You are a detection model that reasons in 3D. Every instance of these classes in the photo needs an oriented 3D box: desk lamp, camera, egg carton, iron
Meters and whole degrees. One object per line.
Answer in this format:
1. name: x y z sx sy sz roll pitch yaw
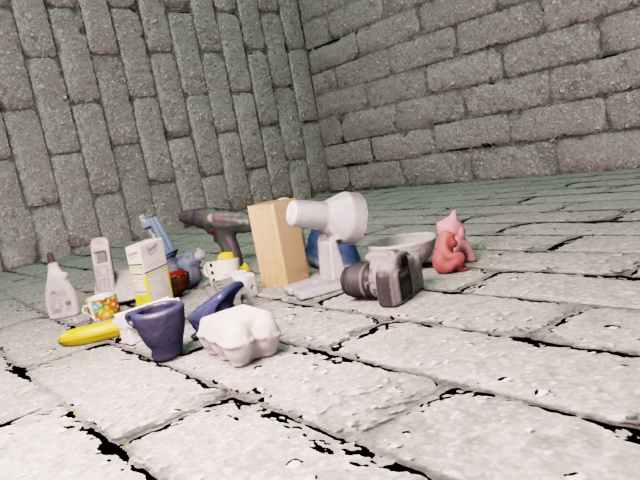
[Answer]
1. desk lamp: 0.012 0.005 1.283 0.204 0.213 0.117 -14 10 -26
2. camera: 0.118 0.066 1.137 0.136 0.101 0.143 -4 10 33
3. egg carton: -0.133 0.156 0.947 0.107 0.069 0.149 -16 10 -33
4. iron: 0.039 -0.001 1.532 0.119 0.141 0.257 -13 9 -20

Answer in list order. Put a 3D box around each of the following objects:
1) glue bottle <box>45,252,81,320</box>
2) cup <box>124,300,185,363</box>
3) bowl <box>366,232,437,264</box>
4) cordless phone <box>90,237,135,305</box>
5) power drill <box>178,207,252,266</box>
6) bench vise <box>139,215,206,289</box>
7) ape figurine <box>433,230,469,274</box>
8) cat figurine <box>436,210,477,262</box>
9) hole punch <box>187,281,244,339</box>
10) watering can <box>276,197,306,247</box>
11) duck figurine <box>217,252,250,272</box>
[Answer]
1. glue bottle: -0.675 0.116 1.476 0.078 0.173 0.037 -11 9 -6
2. cup: -0.284 0.162 0.992 0.117 0.095 0.092 -6 9 22
3. bowl: 0.196 0.033 1.354 0.167 0.075 0.167 -10 9 2
4. cordless phone: -0.533 0.078 1.520 0.147 0.185 0.094 -10 9 -3
5. power drill: -0.285 0.004 1.640 0.229 0.208 0.076 -8 9 14
6. bench vise: -0.419 0.028 1.599 0.207 0.220 0.121 -10 9 0
7. ape figurine: 0.282 0.024 1.255 0.076 0.092 0.078 -9 9 9
8. cat figurine: 0.319 -0.011 1.355 0.067 0.118 0.127 -10 9 -2
9. hole punch: -0.198 0.132 1.100 0.101 0.091 0.109 -7 9 17
10. watering can: -0.104 -0.028 1.695 0.172 0.194 0.101 -4 11 35
11. duck figurine: -0.244 0.074 1.550 0.105 0.086 0.077 -13 9 -21
